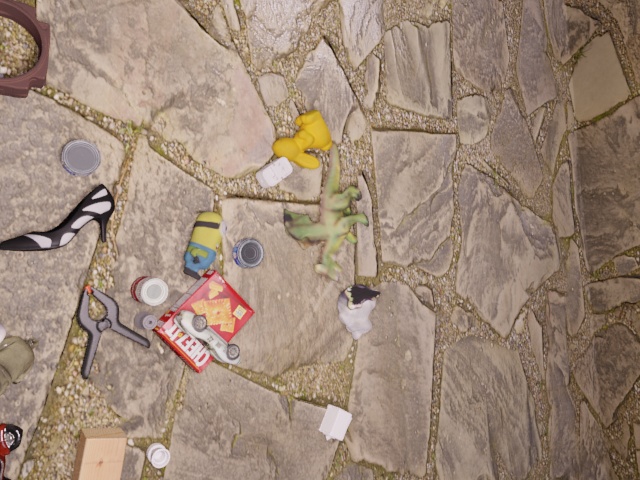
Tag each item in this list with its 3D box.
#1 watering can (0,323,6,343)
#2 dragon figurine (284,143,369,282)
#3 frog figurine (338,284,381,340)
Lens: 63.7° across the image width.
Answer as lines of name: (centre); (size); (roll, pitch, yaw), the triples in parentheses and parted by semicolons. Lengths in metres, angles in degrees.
watering can: (-0.778, 0.221, 0.947); (0.351, 0.226, 0.102); (-21, 117, -32)
dragon figurine: (0.005, -0.078, 1.559); (0.244, 0.121, 0.412); (-16, 86, -25)
frog figurine: (0.117, 0.223, 1.613); (0.139, 0.124, 0.155); (-37, 143, -38)
